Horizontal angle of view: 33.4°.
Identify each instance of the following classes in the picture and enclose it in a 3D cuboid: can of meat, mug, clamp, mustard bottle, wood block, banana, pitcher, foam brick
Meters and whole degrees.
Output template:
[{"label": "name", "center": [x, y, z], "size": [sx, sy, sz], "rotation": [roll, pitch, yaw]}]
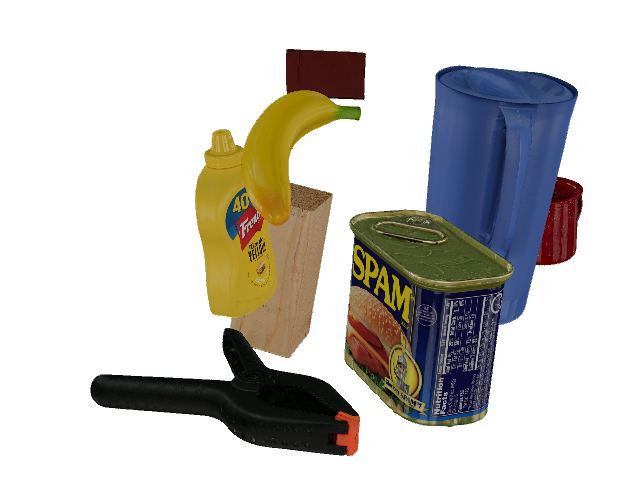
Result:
[{"label": "can of meat", "center": [0.053, 0.040, 0.568], "size": [0.057, 0.084, 0.102], "rotation": [-5, 22, -23]}, {"label": "mug", "center": [0.267, -0.026, 1.252], "size": [0.117, 0.081, 0.093], "rotation": [-23, 29, -37]}, {"label": "clamp", "center": [-0.052, 0.119, 0.846], "size": [0.210, 0.036, 0.164], "rotation": [12, 20, 29]}, {"label": "mustard bottle", "center": [-0.091, -0.023, 1.116], "size": [0.058, 0.191, 0.096], "rotation": [7, 26, 29]}, {"label": "wood block", "center": [-0.053, 0.035, 1.404], "size": [0.090, 0.206, 0.090], "rotation": [15, 21, 12]}, {"label": "banana", "center": [-0.026, -0.078, 0.868], "size": [0.070, 0.037, 0.197], "rotation": [14, 37, 14]}, {"label": "pitcher", "center": [0.164, -0.039, 1.034], "size": [0.145, 0.243, 0.148], "rotation": [25, 30, 38]}, {"label": "foam brick", "center": [0.005, -0.181, 1.164], "size": [0.078, 0.051, 0.053], "rotation": [0, 11, -16]}]
